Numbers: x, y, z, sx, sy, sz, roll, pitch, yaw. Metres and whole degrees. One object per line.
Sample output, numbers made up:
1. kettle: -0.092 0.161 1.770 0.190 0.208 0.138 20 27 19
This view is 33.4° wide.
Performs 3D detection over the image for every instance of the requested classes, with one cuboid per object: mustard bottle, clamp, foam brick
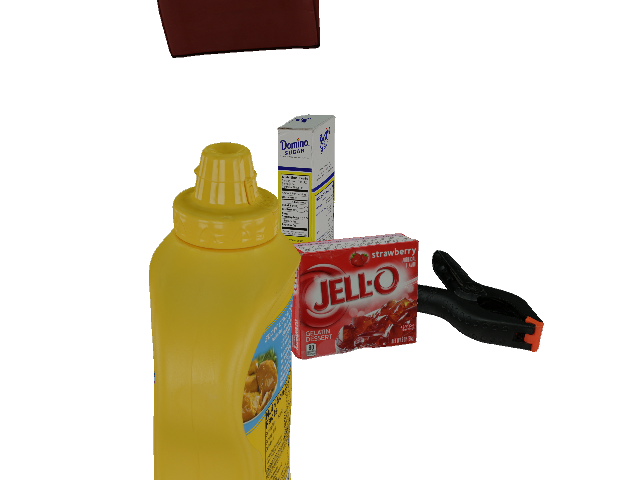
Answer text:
1. mustard bottle: -0.039 0.053 0.437 0.058 0.192 0.096 7 24 11
2. clamp: 0.143 0.056 1.029 0.172 0.039 0.120 23 36 28
3. foam brick: -0.040 -0.129 0.533 0.078 0.053 0.051 -4 -29 4

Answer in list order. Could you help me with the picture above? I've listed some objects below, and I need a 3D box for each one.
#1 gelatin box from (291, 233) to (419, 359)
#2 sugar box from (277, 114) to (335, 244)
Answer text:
1. gelatin box: 0.021 0.036 0.716 0.089 0.073 0.030 -6 15 -22
2. sugar box: -0.015 -0.040 1.128 0.048 0.176 0.093 2 15 15
